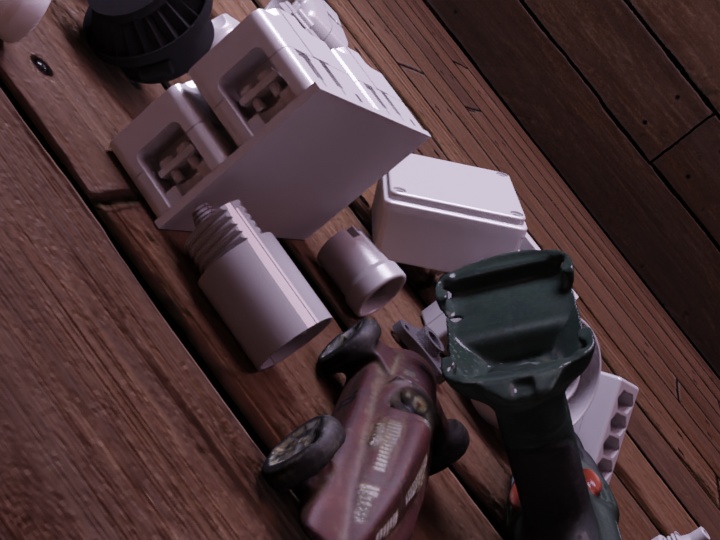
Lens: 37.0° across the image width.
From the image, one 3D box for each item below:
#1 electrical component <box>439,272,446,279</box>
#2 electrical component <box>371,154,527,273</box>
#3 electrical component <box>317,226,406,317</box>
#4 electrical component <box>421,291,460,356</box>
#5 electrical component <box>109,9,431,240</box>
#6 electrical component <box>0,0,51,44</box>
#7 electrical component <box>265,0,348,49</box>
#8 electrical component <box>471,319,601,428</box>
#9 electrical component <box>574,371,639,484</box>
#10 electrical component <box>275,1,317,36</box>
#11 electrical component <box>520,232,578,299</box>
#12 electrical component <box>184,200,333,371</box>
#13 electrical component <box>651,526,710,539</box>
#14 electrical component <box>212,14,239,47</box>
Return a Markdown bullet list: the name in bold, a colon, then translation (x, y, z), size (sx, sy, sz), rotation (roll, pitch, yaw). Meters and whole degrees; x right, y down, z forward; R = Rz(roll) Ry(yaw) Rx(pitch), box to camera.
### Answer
- **electrical component**: translation (0.097, 0.010, 0.898), size (0.045, 0.055, 0.045), rotation (46, 16, -18)
- **electrical component**: translation (0.066, -0.043, 0.840), size (0.109, 0.056, 0.108), rotation (11, 23, -5)
- **electrical component**: translation (0.000, 0.000, 0.680), size (0.046, 0.040, 0.040), rotation (50, 14, 19)
- **electrical component**: translation (0.083, 0.036, 0.813), size (0.066, 0.047, 0.076), rotation (42, 18, -31)
- **electrical component**: translation (-0.044, -0.075, 0.600), size (0.060, 0.105, 0.186), rotation (55, 16, 12)
- **electrical component**: translation (-0.171, -0.133, 0.496), size (0.046, 0.040, 0.040), rotation (31, 25, -40)
- **electrical component**: translation (-0.055, -0.228, 1.007), size (0.059, 0.054, 0.095), rotation (42, 18, -32)
- **electrical component**: translation (0.120, 0.068, 0.759), size (0.099, 0.099, 0.064), rotation (42, -13, -30)
- **electrical component**: translation (0.160, 0.115, 0.824), size (0.076, 0.083, 0.047), rotation (15, -7, 34)
- **electrical component**: translation (-0.041, -0.145, 0.843), size (0.121, 0.063, 0.078), rotation (49, 16, -9)
- **electrical component**: translation (0.125, 0.001, 0.969), size (0.121, 0.079, 0.063), rotation (51, 45, -3)
- **electrical component**: translation (-0.054, 0.003, 0.512), size (0.081, 0.043, 0.043), rotation (54, 16, 9)
- **electrical component**: translation (0.238, 0.216, 0.819), size (0.035, 0.061, 0.035), rotation (47, 16, -18)
- **electrical component**: translation (-0.087, -0.140, 0.739), size (0.062, 0.043, 0.043), rotation (53, 16, 0)
